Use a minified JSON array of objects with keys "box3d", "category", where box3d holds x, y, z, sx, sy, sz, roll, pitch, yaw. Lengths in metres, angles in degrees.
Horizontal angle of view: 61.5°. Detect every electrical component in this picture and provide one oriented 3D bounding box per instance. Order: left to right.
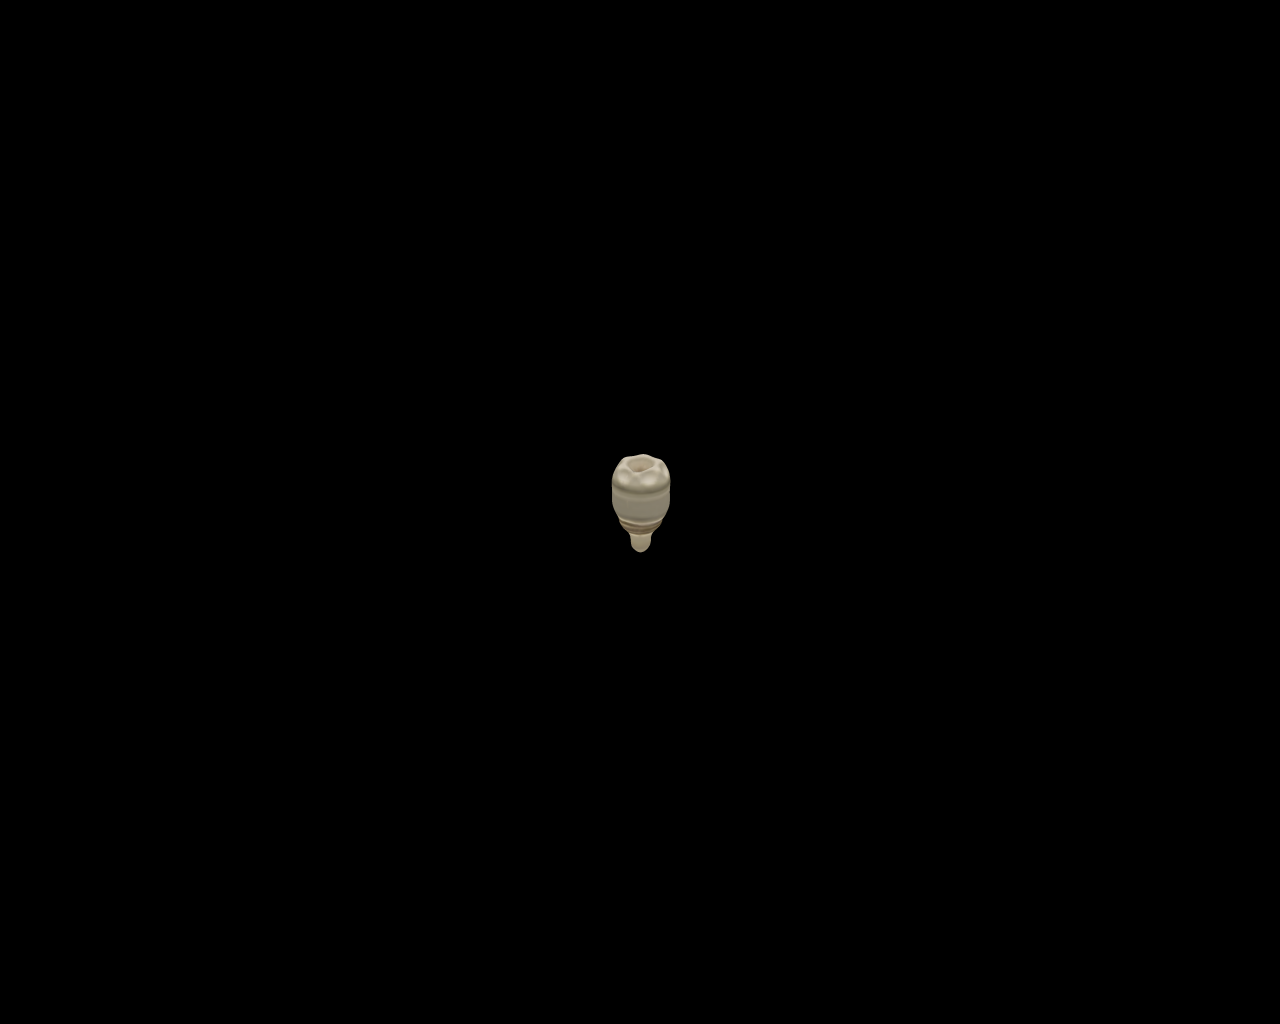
[{"box3d":[0.001,-0.003,0.650,0.035,0.061,0.035,0,28,0],"category":"electrical component"}]
